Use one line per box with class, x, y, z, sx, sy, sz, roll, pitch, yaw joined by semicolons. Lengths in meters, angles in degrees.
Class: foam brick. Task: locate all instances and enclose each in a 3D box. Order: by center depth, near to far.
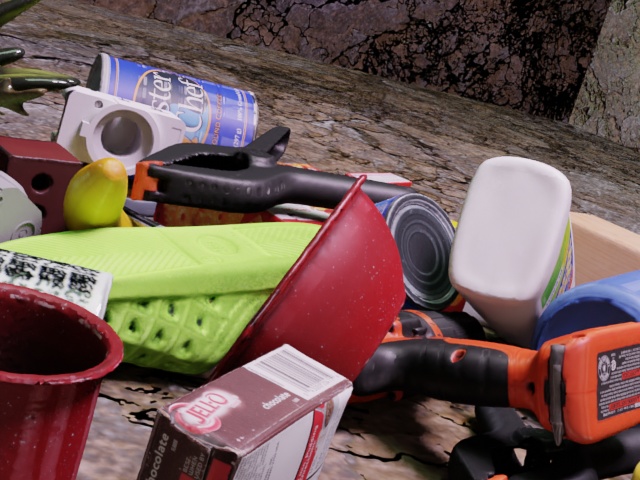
foam brick;-0.199;-0.026;0.717;0.052;0.078;0.051;3;20;-36

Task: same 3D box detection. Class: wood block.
wood block;0.294;0.052;0.965;0.090;0.091;0.206;4;18;-45

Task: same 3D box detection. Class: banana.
banana;-0.132;-0.012;0.710;0.069;0.037;0.197;-19;-17;5

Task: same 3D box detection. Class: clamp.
clamp;0.130;0.123;0.591;0.120;0.039;0.171;2;11;20
clamp;-0.052;-0.051;0.791;0.209;0.036;0.165;-3;24;-37

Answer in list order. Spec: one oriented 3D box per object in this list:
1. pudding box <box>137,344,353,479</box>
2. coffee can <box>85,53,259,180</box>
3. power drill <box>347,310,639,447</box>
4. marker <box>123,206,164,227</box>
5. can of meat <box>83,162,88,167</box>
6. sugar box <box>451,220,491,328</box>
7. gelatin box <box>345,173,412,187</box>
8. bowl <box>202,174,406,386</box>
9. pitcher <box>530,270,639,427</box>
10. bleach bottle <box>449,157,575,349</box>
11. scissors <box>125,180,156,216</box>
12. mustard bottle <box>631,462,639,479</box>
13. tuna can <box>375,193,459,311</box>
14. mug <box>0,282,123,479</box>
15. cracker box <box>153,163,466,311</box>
pudding box;-0.034;0.097;0.410;0.039;0.090;0.113;25;15;19
coffee can;-0.138;-0.098;0.946;0.140;0.103;0.103;12;15;-21
power drill;0.098;0.072;0.623;0.188;0.057;0.184;-2;3;40
marker;-0.161;-0.020;0.858;0.121;0.020;0.020;26;16;33
can of meat;-0.199;-0.035;0.798;0.102;0.057;0.084;15;11;-11
sugar box;0.132;0.025;0.974;0.093;0.048;0.176;19;13;9
gelatin box;0.046;-0.025;1.009;0.030;0.073;0.089;26;16;27
bowl;-0.006;0.047;0.529;0.055;0.162;0.162;37;15;-1
pitcher;0.250;0.078;0.773;0.242;0.149;0.145;-3;40;-46
bleach bottle;0.158;0.025;0.798;0.068;0.102;0.250;16;-9;22
scissors;-0.118;-0.033;0.971;0.201;0.016;0.096;11;17;-22
mustard bottle;0.257;0.167;0.544;0.192;0.058;0.096;27;16;35
tuna can;0.061;0.011;0.737;0.085;0.086;0.034;3;-16;-45
mug;-0.142;0.065;0.420;0.117;0.081;0.093;21;15;18
cracker box;-0.006;0.001;0.855;0.163;0.072;0.214;0;23;-46
